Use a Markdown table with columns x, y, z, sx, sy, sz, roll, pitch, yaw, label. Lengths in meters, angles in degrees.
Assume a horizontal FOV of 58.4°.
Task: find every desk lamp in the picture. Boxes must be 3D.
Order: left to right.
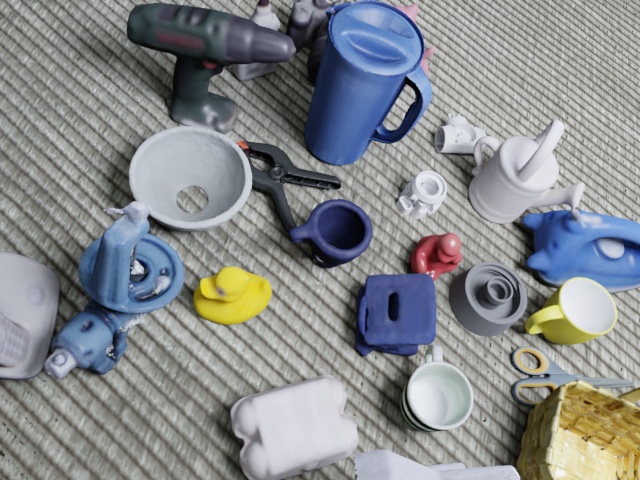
| x | y | z | sx | sy | sz | roll | pitch | yaw | label |
| --- | --- | --- | --- | --- | --- | --- | --- | --- | --- |
| 0.116 | 0.292 | 0.631 | 0.203 | 0.213 | 0.118 | -1 | 64 | -14 | desk lamp |

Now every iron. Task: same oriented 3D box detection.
| x | y | z | sx | sy | sz | roll | pitch | yaw | label |
| --- | --- | --- | --- | --- | --- | --- | --- | --- | --- |
| 0.459 | 0.008 | 0.899 | 0.258 | 0.141 | 0.118 | 10 | 62 | -9 | iron |

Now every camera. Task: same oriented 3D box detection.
| x | y | z | sx | sy | sz | roll | pitch | yaw | label |
| --- | --- | --- | --- | --- | --- | --- | --- | --- | --- |
| 0.009 | -0.344 | 0.984 | 0.143 | 0.100 | 0.137 | 17 | 61 | -5 | camera |

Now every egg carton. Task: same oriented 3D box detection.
| x | y | z | sx | sy | sz | roll | pitch | yaw | label |
| --- | --- | --- | --- | --- | --- | --- | --- | --- | --- |
| -0.030 | 0.232 | 0.706 | 0.150 | 0.069 | 0.107 | -12 | 68 | -19 | egg carton |

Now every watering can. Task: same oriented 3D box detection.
| x | y | z | sx | sy | sz | roll | pitch | yaw | label |
| --- | --- | --- | --- | --- | --- | --- | --- | --- | --- |
| 0.326 | -0.110 | 0.894 | 0.173 | 0.194 | 0.101 | 17 | 61 | -5 | watering can |

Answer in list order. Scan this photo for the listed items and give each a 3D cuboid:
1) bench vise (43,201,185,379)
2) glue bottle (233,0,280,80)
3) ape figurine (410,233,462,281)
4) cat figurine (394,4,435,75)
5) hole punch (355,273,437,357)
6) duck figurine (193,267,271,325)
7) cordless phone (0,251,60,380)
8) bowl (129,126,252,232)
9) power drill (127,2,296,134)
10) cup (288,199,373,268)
| x | y | z | sx | sy | sz | roll | pitch | yaw | label |
| --- | --- | --- | --- | --- | --- | --- | --- | --- | --- |
| -0.227 | 0.061 | 0.656 | 0.121 | 0.219 | 0.207 | 15 | 62 | -6 | bench vise |
| -0.095 | -0.329 | 0.909 | 0.078 | 0.173 | 0.037 | -22 | 71 | -22 | glue bottle |
| 0.178 | 0.020 | 0.851 | 0.078 | 0.092 | 0.076 | 8 | 62 | -10 | ape figurine |
| 0.152 | -0.359 | 1.017 | 0.067 | 0.117 | 0.127 | -37 | 78 | -26 | cat figurine |
| 0.103 | 0.102 | 0.792 | 0.101 | 0.091 | 0.108 | 9 | 62 | -10 | hole punch |
| -0.114 | 0.064 | 0.759 | 0.105 | 0.086 | 0.077 | -5 | 65 | -16 | duck figurine |
| -0.360 | 0.070 | 0.638 | 0.094 | 0.185 | 0.147 | 3 | 63 | -12 | cordless phone |
| -0.183 | -0.075 | 0.817 | 0.167 | 0.074 | 0.167 | 6 | 63 | -11 | bowl |
| -0.160 | -0.250 | 0.833 | 0.230 | 0.208 | 0.075 | 16 | 61 | -5 | power drill |
| 0.007 | 0.003 | 0.815 | 0.118 | 0.095 | 0.091 | -7 | 66 | -17 | cup |
